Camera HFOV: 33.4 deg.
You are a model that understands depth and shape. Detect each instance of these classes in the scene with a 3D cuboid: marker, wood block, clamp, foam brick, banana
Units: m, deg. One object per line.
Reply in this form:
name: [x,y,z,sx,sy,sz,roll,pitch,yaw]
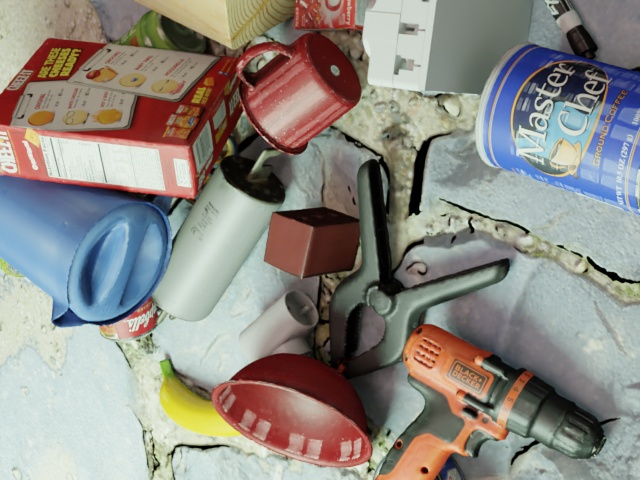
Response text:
marker: [0.192,-0.197,0.869,0.020,0.020,0.121,-36,72,35]
wood block: [-0.129,-0.277,1.058,0.206,0.090,0.090,31,142,33]
clamp: [0.057,0.041,0.981,0.165,0.036,0.210,46,123,18]
foam brick: [-0.007,0.001,1.008,0.053,0.078,0.051,22,109,36]
banana: [-0.109,0.175,1.131,0.198,0.037,0.069,6,97,38]

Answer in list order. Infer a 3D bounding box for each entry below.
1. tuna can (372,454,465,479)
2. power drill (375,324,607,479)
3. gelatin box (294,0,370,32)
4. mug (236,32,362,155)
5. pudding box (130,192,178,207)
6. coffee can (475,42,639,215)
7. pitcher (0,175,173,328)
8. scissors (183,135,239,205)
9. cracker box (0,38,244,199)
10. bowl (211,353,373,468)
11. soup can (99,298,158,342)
tuna can: [0.090,0.230,0.977,0.086,0.033,0.086,4,96,38]
power drill: [0.124,0.188,0.905,0.185,0.057,0.188,29,93,26]
gelatin box: [0.012,-0.242,1.002,0.073,0.030,0.089,8,99,38]
mug: [-0.024,-0.145,0.990,0.082,0.117,0.093,-34,40,30]
pudding box: [-0.216,-0.050,1.196,0.114,0.039,0.090,-42,68,34]
coffee can: [0.205,-0.085,0.814,0.140,0.102,0.103,24,108,35]
pitcher: [-0.270,-0.030,1.085,0.243,0.148,0.145,28,121,31]
scissors: [-0.166,-0.110,1.134,0.202,0.016,0.096,40,108,11]
cracker box: [-0.197,-0.121,1.046,0.214,0.164,0.072,7,131,12]
bowl: [-0.019,0.154,1.011,0.162,0.162,0.055,-6,48,39]
soup can: [-0.218,0.051,1.167,0.069,0.068,0.102,15,124,37]
